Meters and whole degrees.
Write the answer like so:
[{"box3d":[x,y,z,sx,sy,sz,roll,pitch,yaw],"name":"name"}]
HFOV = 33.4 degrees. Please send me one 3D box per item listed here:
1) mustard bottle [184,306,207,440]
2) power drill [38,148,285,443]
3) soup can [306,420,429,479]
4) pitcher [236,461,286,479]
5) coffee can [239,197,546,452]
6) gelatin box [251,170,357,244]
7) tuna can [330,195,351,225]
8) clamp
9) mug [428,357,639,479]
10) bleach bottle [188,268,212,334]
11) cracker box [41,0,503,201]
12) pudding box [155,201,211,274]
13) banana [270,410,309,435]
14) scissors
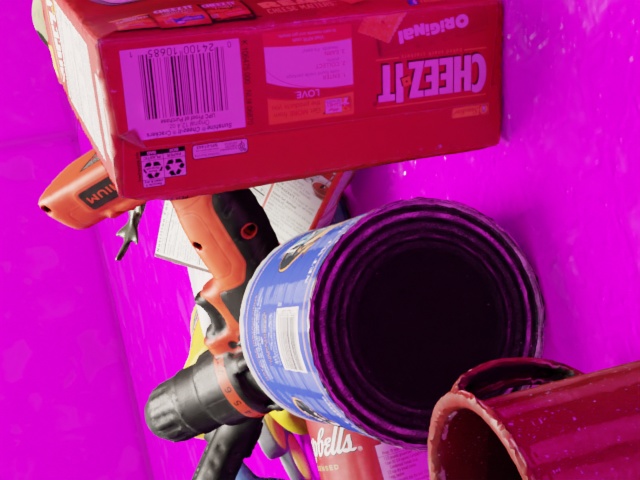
[{"box3d":[-0.094,0.097,0.986,0.191,0.058,0.096,-95,16,-69],"name":"mustard bottle"},{"box3d":[-0.071,0.024,0.613,0.187,0.185,0.057,52,-155,-20],"name":"power drill"},{"box3d":[0.036,0.136,0.596,0.069,0.068,0.102,145,111,-73],"name":"soup can"},{"box3d":[-0.007,0.244,0.732,0.145,0.149,0.243,-65,11,-16],"name":"pitcher"},{"box3d":[0.026,0.039,0.493,0.140,0.102,0.103,162,96,-74],"name":"coffee can"},{"box3d":[-0.020,-0.042,0.624,0.073,0.030,0.089,36,127,13],"name":"gelatin box"},{"box3d":[-0.005,0.001,0.699,0.086,0.033,0.086,168,90,-75],"name":"tuna can"},{"box3d":[-0.058,0.129,0.739,0.164,0.036,0.210,168,127,-87],"name":"clamp"},{"box3d":[0.086,0.078,0.350,0.117,0.081,0.093,-125,27,-54],"name":"mug"},{"box3d":[-0.089,-0.006,0.937,0.251,0.068,0.103,-121,37,-59],"name":"bleach bottle"},{"box3d":[-0.036,-0.090,0.503,0.214,0.164,0.072,-134,37,-62],"name":"cracker box"},{"box3d":[-0.072,-0.021,0.775,0.114,0.039,0.090,14,96,52],"name":"pudding box"},{"box3d":[-0.022,0.115,0.849,0.198,0.037,0.069,-178,95,-73],"name":"banana"},{"box3d":[-0.038,0.153,0.950,0.096,0.016,0.202,59,-175,-14],"name":"scissors"}]
